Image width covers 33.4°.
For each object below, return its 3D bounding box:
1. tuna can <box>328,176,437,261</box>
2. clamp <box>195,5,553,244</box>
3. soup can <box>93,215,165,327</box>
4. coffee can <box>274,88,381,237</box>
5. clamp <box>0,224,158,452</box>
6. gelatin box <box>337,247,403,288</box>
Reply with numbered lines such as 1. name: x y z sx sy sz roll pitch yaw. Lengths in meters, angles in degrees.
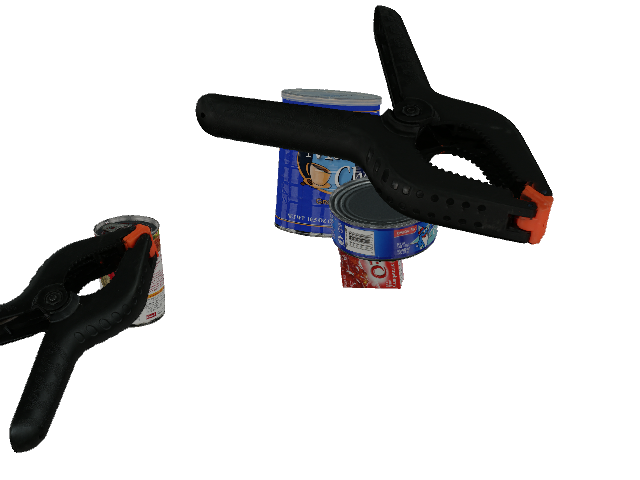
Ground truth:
1. tuna can: 0.050 -0.018 0.841 0.086 0.034 0.086 -3 30 2
2. clamp: 0.040 -0.060 0.621 0.164 0.036 0.210 -28 52 -25
3. soup can: -0.201 0.032 1.128 0.068 0.102 0.068 -1 23 0
4. coffee can: 0.007 -0.082 1.102 0.103 0.140 0.103 4 12 -1
5. clamp: -0.179 0.048 0.690 0.120 0.039 0.171 25 53 19
6. gelatin box: 0.060 0.015 1.289 0.073 0.089 0.030 0 29 15
